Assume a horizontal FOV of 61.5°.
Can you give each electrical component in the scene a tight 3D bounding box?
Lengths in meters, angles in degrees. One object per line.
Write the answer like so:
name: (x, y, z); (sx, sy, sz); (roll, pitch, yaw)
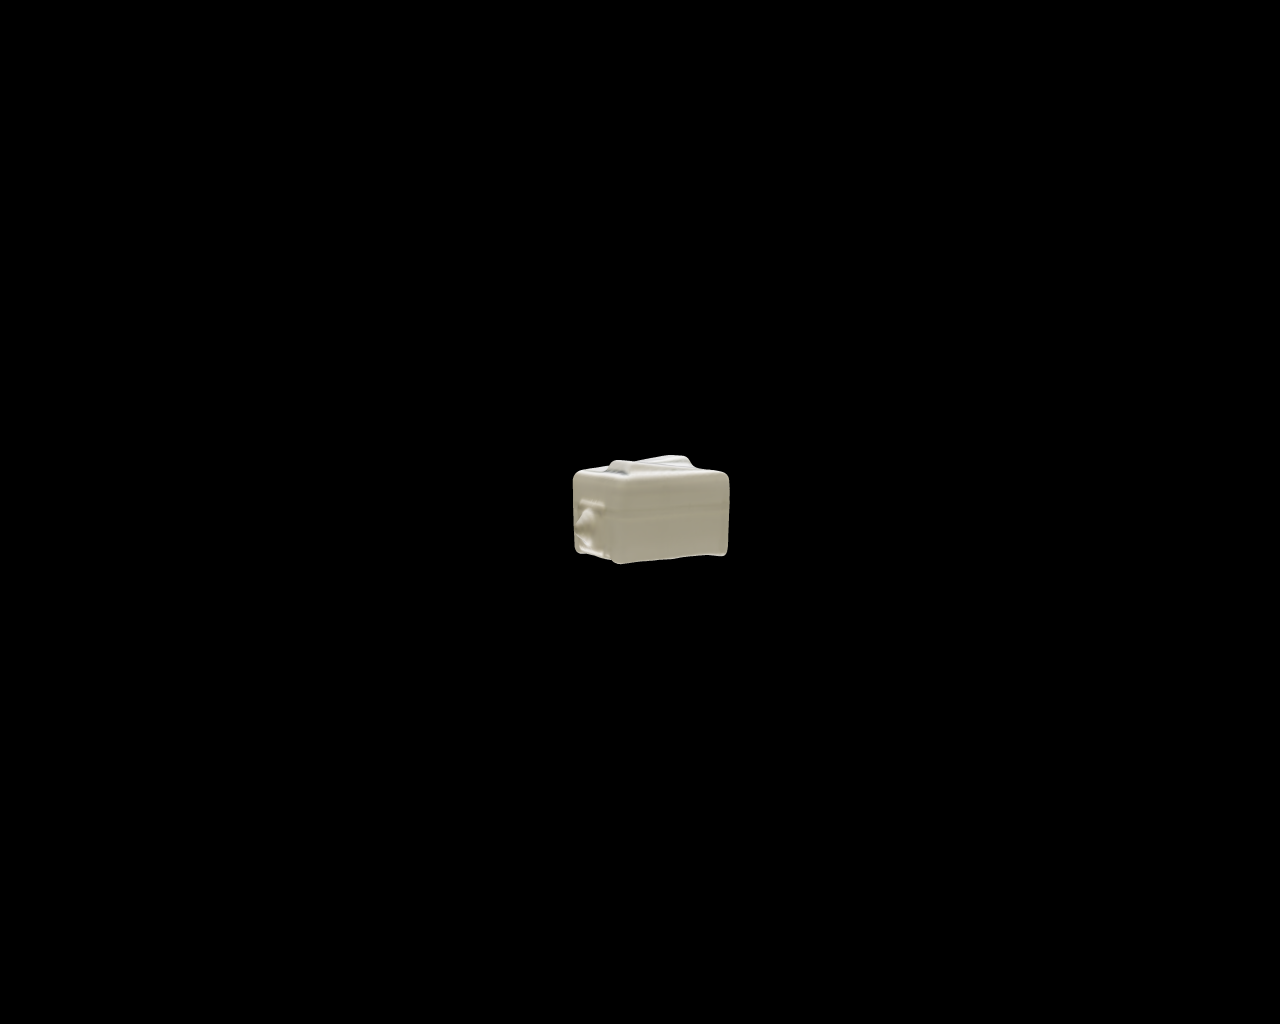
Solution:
electrical component: (0.001, -0.003, 0.650); (0.096, 0.061, 0.062); (-4, 8, -29)
